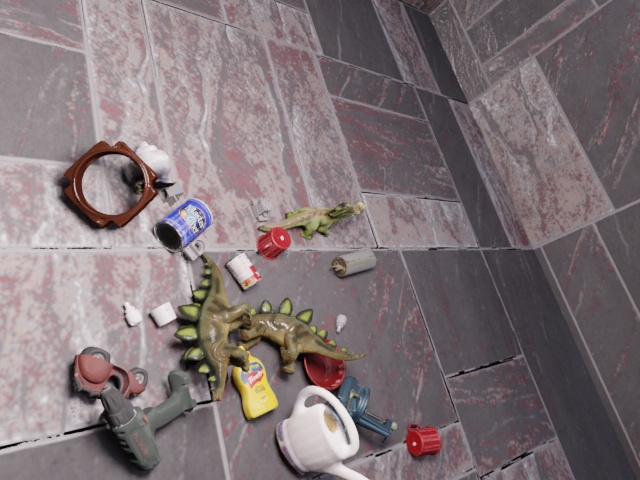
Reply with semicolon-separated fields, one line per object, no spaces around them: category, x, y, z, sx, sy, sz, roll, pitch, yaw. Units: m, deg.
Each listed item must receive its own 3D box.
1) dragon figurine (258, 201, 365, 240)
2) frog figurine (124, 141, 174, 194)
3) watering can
dragon figurine;0.005;-0.090;1.792;0.413;0.239;0.123;-12;78;-48
frog figurine;-0.504;-0.227;1.497;0.122;0.136;0.162;23;48;-63
watering can;0.016;0.569;1.384;0.350;0.222;0.104;62;24;9
